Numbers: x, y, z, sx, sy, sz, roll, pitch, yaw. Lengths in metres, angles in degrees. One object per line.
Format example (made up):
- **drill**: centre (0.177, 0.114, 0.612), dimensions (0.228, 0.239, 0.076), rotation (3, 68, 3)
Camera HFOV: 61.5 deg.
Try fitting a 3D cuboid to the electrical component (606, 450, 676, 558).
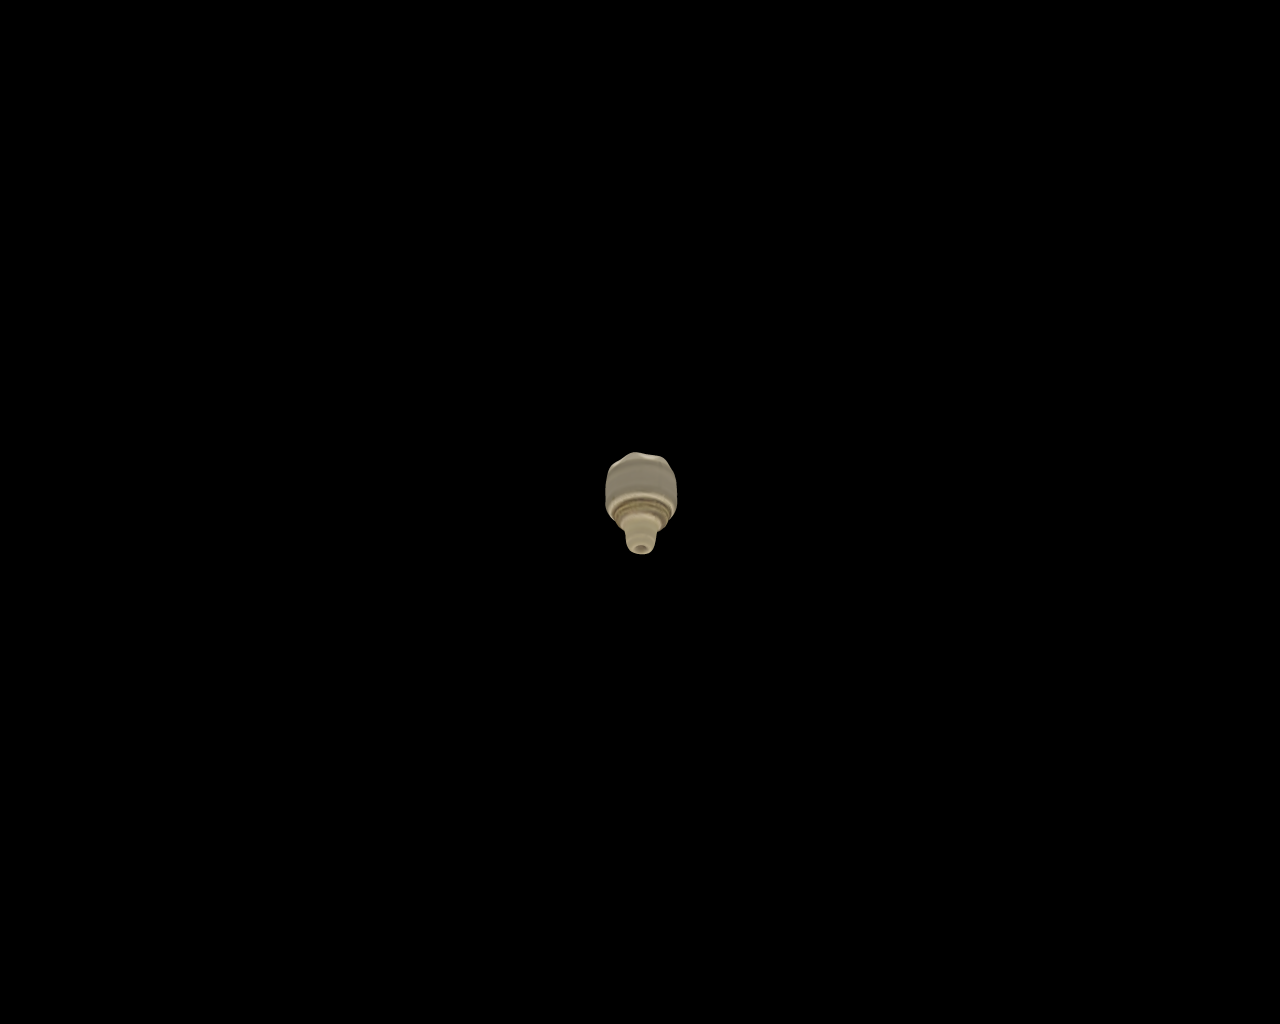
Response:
- **electrical component**: centre (0.001, -0.003, 0.650), dimensions (0.043, 0.062, 0.043), rotation (0, -34, 0)
